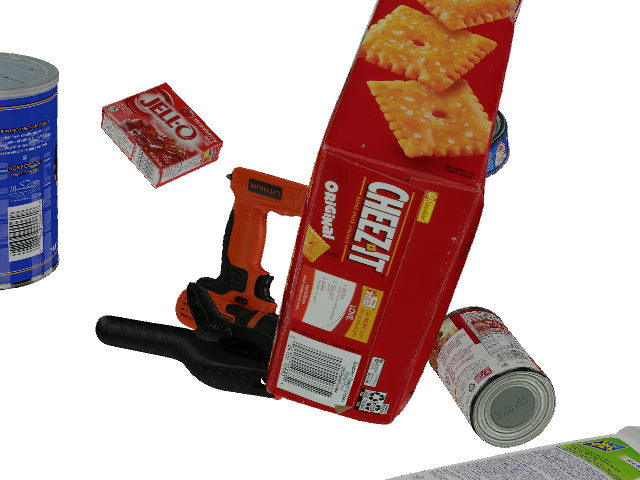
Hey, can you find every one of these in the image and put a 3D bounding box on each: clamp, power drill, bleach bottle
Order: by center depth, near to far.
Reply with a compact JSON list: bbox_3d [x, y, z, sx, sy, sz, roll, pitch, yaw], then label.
[{"bbox_3d":[0.154,0.157,0.623,0.250,0.068,0.103,-8,20,-24],"label":"bleach bottle"},{"bbox_3d":[-0.090,0.082,0.904,0.172,0.039,0.120,21,34,24],"label":"clamp"},{"bbox_3d":[-0.054,0.029,1.097,0.185,0.188,0.057,19,4,29],"label":"power drill"}]

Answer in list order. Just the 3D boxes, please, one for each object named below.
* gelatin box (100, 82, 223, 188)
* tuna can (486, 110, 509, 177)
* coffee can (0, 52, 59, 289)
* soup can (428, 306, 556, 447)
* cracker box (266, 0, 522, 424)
[{"bbox_3d":[-0.145,-0.098,0.971,0.073,0.089,0.030,-29,-24,-35],"label":"gelatin box"},{"bbox_3d":[0.126,-0.090,0.961,0.086,0.034,0.086,-7,40,6],"label":"tuna can"},{"bbox_3d":[-0.232,-0.050,0.733,0.103,0.140,0.103,5,22,-2],"label":"coffee can"},{"bbox_3d":[0.129,0.102,0.816,0.068,0.068,0.102,0,23,-14],"label":"soup can"},{"bbox_3d":[0.044,-0.043,0.520,0.072,0.164,0.213,17,46,4],"label":"cracker box"}]
